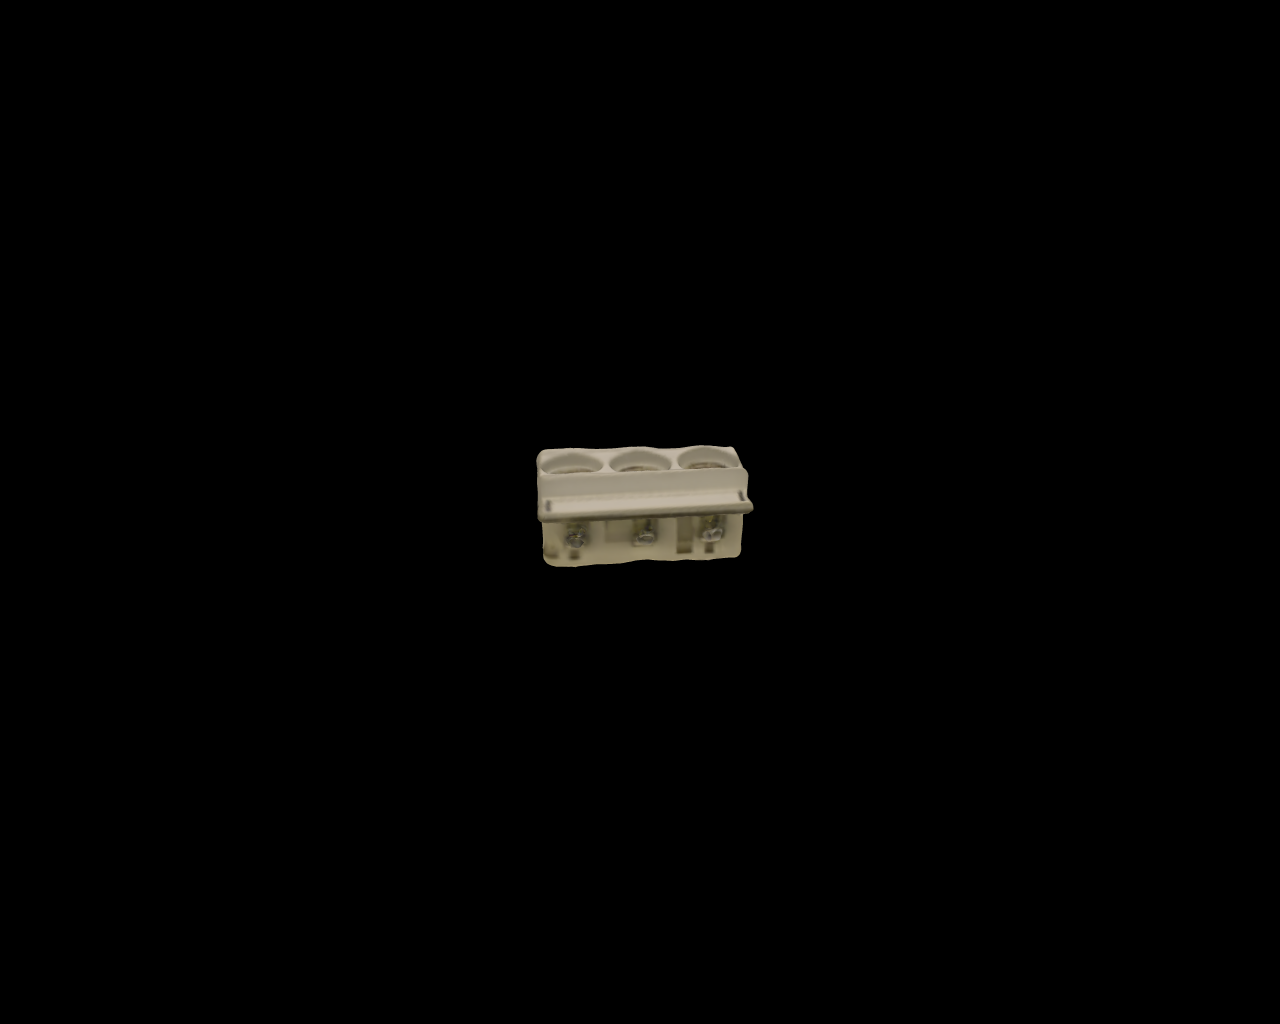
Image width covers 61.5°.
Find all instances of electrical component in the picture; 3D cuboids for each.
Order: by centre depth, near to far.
[{"bbox_3d":[0.001,-0.003,0.650,0.121,0.063,0.079,-2,24,-5],"label":"electrical component"}]
